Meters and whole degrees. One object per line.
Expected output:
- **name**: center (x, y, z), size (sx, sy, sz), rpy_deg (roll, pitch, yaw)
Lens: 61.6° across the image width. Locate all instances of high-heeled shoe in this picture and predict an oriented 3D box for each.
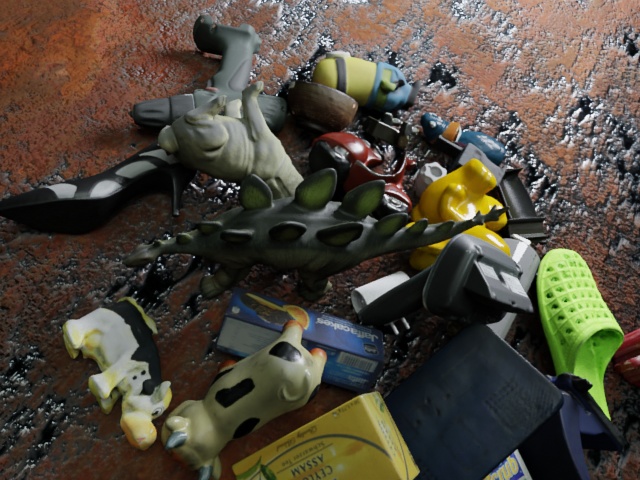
- **high-heeled shoe**: center (-0.288, -0.089, 0.716), size (0.249, 0.086, 0.145), rpy_deg (0, 59, -21)

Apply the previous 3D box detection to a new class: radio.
- **radio**: center (0.145, 0.210, 0.611), size (0.229, 0.073, 0.131), rpy_deg (-41, 66, -3)

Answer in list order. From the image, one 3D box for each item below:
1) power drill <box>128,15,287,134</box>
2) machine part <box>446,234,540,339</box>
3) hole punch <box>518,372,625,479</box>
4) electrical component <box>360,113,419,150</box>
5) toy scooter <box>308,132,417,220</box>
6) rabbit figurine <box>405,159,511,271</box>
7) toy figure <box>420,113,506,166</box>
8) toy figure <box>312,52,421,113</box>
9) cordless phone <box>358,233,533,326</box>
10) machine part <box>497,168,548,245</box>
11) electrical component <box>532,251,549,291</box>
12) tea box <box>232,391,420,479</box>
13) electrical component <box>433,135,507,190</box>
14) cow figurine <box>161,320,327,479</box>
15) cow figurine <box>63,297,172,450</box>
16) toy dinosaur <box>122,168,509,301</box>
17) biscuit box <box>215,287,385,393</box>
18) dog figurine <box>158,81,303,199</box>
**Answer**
- **power drill**: center (-0.167, -0.250, 0.837), size (0.232, 0.086, 0.207), rpy_deg (5, 57, -14)
- **machine part**: center (0.251, 0.079, 0.768), size (0.079, 0.079, 0.243), rpy_deg (37, 58, 6)
- **hole punch**: center (0.286, 0.234, 0.665), size (0.092, 0.142, 0.116), rpy_deg (-34, 86, -24)
- **electrical component**: center (0.113, -0.180, 0.870), size (0.078, 0.045, 0.102), rpy_deg (23, 15, -17)
- **toy scooter**: center (0.079, -0.112, 0.831), size (0.184, 0.075, 0.135), rpy_deg (39, 53, 9)
- **rabbit figurine**: center (0.200, -0.015, 0.764), size (0.162, 0.121, 0.173), rpy_deg (-17, 43, 1)
- **toy figure**: center (0.237, -0.168, 0.914), size (0.154, 0.064, 0.057), rpy_deg (26, 96, 5)
- **toy figure**: center (0.076, -0.262, 0.910), size (0.180, 0.082, 0.089), rpy_deg (16, 56, -9)
- **cordless phone**: center (0.151, 0.077, 0.672), size (0.146, 0.184, 0.089), rpy_deg (19, 49, -43)
- **machine part**: center (0.321, -0.054, 0.883), size (0.084, 0.039, 0.139), rpy_deg (-5, 67, -8)
- **electrical component**: center (0.364, 0.065, 0.839), size (0.063, 0.021, 0.094), rpy_deg (-15, 66, -23)
- **tea box**: center (0.005, 0.241, 0.565), size (0.170, 0.068, 0.098), rpy_deg (-34, 69, 12)
- **electrical component**: center (0.232, -0.119, 0.871), size (0.119, 0.075, 0.048), rpy_deg (32, 70, -1)
- **cow figurine**: center (-0.088, 0.180, 0.585), size (0.195, 0.127, 0.085), rpy_deg (-31, 102, 9)
- **cow figurine**: center (-0.214, 0.148, 0.612), size (0.098, 0.068, 0.167), rpy_deg (-29, 73, -33)
- **toy dinosaur**: center (-0.001, -0.002, 0.676), size (0.471, 0.198, 0.105), rpy_deg (-5, 66, -16)
- **biscuit box**: center (-0.022, 0.124, 0.668), size (0.203, 0.059, 0.063), rpy_deg (18, 29, -6)
- **dog figurine**: center (-0.107, -0.092, 0.728), size (0.172, 0.121, 0.190), rpy_deg (-30, 100, -21)
